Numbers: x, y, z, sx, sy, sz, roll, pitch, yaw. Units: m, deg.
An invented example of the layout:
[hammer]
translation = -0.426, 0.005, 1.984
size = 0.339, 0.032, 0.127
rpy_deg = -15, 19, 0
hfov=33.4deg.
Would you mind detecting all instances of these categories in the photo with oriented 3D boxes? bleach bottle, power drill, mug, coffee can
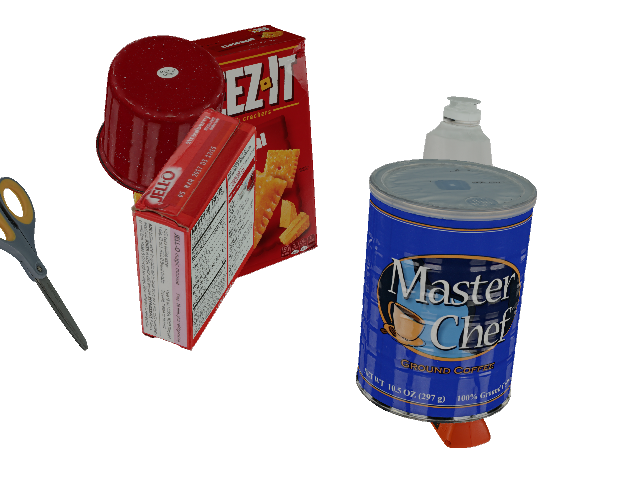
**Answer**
[bleach bottle]
translation = 0.105, 0.001, 0.924
size = 0.068, 0.251, 0.103
rpy_deg = 0, 17, -18
[power drill]
translation = 0.151, 0.124, 1.142
size = 0.057, 0.188, 0.184
rpy_deg = -5, 23, -9
[mug]
translation = -0.104, -0.084, 0.762
size = 0.093, 0.117, 0.082
rpy_deg = -40, -17, -32
[coffee can]
translation = 0.078, 0.029, 0.678
size = 0.103, 0.140, 0.103
rpy_deg = 3, 21, -1

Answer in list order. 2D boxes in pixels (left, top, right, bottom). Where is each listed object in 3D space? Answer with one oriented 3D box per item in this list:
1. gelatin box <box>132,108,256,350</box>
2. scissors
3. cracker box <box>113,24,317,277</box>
[gelatin box]
translation = -0.058, -0.005, 0.499
size = 0.030, 0.089, 0.073
rpy_deg = 18, 48, 12
[scissors]
translation = -0.292, 0.015, 1.106
size = 0.016, 0.201, 0.096
rpy_deg = -26, 25, 26
[cracker box]
translation = -0.088, -0.072, 0.971
size = 0.163, 0.214, 0.072
rpy_deg = -20, 30, -31
